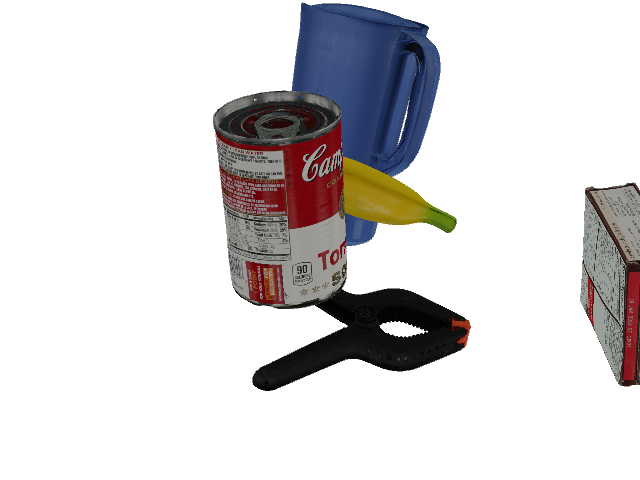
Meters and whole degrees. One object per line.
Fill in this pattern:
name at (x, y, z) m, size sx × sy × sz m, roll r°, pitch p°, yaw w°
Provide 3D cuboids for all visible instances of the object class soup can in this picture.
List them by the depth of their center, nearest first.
soup can at (-0.020, -0.022, 0.583) m, size 0.068 × 0.102 × 0.068 m, roll -3°, pitch 28°, yaw 1°

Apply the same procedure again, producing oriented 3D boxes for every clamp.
clamp at (0.035, 0.089, 1.014) m, size 0.210 × 0.036 × 0.164 m, roll 9°, pitch 44°, yaw 4°

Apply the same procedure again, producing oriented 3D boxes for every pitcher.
pitcher at (0.033, -0.119, 1.111) m, size 0.145 × 0.243 × 0.149 m, roll 9°, pitch 16°, yaw -2°

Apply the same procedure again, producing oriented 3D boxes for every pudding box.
pudding box at (0.198, 0.026, 0.686) m, size 0.039 × 0.090 × 0.113 m, roll -4°, pitch 27°, yaw 0°

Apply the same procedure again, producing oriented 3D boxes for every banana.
banana at (0.009, -0.040, 0.792) m, size 0.198 × 0.037 × 0.069 m, roll 23°, pitch -13°, yaw 48°
